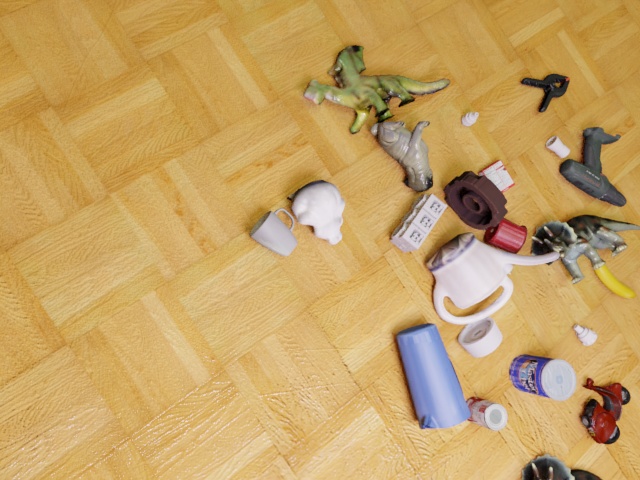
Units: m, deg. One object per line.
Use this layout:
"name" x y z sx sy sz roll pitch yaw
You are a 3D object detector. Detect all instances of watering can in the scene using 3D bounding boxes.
"watering can" 0.436 0.072 1.369 0.346 0.104 0.224 -38 91 7

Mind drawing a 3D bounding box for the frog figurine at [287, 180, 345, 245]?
"frog figurine" 0.004 -0.065 1.300 0.138 0.120 0.161 -14 73 -36

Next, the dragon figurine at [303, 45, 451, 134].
"dragon figurine" 0.140 -0.442 1.415 0.414 0.120 0.244 -28 81 -19
